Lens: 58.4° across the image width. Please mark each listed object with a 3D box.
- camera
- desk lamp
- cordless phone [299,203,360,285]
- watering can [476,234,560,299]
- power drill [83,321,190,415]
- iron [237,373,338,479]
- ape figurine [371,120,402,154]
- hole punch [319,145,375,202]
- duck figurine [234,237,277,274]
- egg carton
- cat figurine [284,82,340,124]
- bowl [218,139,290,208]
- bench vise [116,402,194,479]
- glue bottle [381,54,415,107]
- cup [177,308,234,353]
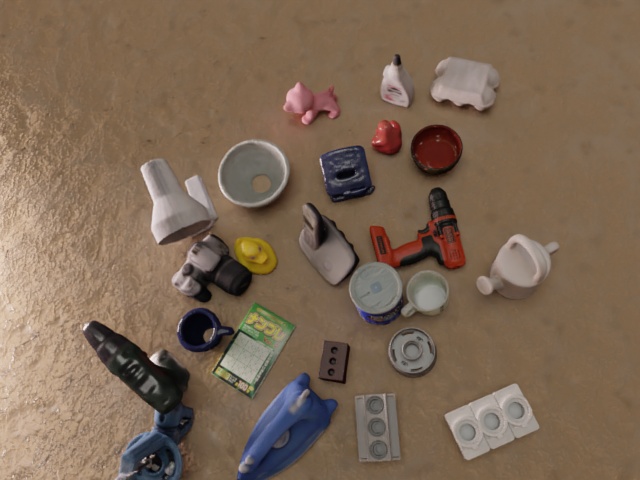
[{"bbox_3d":[-0.229,0.074,1.244,0.136,0.101,0.143,31,79,17],"label":"camera"},{"bbox_3d":[-0.307,-0.075,1.244,0.118,0.214,0.203,-26,70,0],"label":"desk lamp"},{"bbox_3d":[0.011,0.004,1.186,0.094,0.185,0.147,-40,71,-5],"label":"cordless phone"},{"bbox_3d":[0.387,0.053,1.109,0.100,0.194,0.173,36,81,18],"label":"watering can"},{"bbox_3d":[-0.352,0.257,1.148,0.229,0.208,0.076,38,81,18],"label":"power drill"},{"bbox_3d":[-0.087,0.381,1.103,0.118,0.141,0.258,39,82,18],"label":"iron"},{"bbox_3d":[0.151,-0.239,1.292,0.078,0.092,0.076,-25,70,0],"label":"ape figurine"},{"bbox_3d":[0.061,-0.147,1.277,0.108,0.091,0.101,-14,71,4],"label":"hole punch"},{"bbox_3d":[-0.149,0.026,1.256,0.104,0.086,0.077,34,80,17],"label":"duck figurine"},{"bbox_3d":[0.333,-0.358,1.315,0.150,0.069,0.107,15,75,13],"label":"egg carton"},{"bbox_3d":[-0.022,-0.328,1.333,0.127,0.118,0.067,-16,71,3],"label":"cat figurine"},{"bbox_3d":[-0.144,-0.142,1.315,0.167,0.075,0.167,-2,72,8],"label":"bowl"},{"bbox_3d":[-0.329,0.390,1.095,0.121,0.220,0.207,-11,71,5],"label":"bench vise"},{"bbox_3d":[0.173,-0.363,1.285,0.078,0.173,0.037,17,76,14],"label":"glue bottle"},{"bbox_3d":[-0.229,0.196,1.209,0.117,0.095,0.092,-1,72,9],"label":"cup"}]
